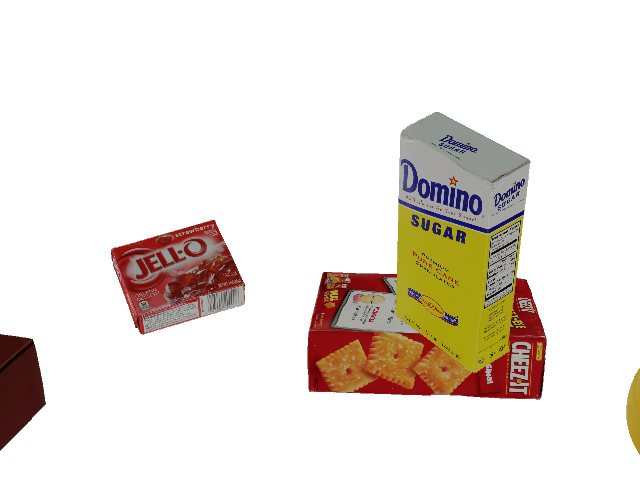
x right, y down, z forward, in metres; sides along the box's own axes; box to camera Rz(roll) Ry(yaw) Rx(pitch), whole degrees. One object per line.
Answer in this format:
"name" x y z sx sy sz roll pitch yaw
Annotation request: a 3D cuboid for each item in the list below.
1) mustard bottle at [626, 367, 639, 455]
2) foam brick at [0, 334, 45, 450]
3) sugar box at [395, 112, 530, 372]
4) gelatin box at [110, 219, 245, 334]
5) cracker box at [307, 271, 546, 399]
"mustard bottle" 0.212 0.102 0.555 0.096 0.058 0.191 -2 37 3
"foam brick" -0.222 0.101 0.683 0.053 0.051 0.078 6 29 22
"sugar box" 0.100 0.003 0.788 0.048 0.176 0.093 -29 44 -28
"gelatin box" -0.113 0.028 0.842 0.089 0.073 0.030 -16 -39 -16
"cracker box" 0.100 0.090 1.035 0.214 0.072 0.164 2 17 4
